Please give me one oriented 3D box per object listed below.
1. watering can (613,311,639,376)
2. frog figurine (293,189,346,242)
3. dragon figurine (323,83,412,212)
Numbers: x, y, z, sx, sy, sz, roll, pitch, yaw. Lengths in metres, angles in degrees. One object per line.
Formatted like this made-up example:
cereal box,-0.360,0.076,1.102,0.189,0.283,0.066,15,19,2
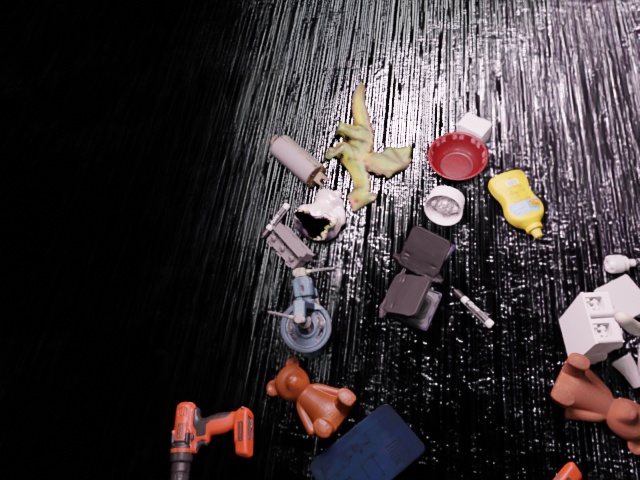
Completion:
watering can,0.690,0.214,1.033,0.103,0.344,0.228,-15,26,49
frog figurine,0.004,-0.071,1.408,0.137,0.120,0.162,-4,26,17
dragon figurine,0.149,-0.271,1.495,0.243,0.120,0.417,23,69,2
